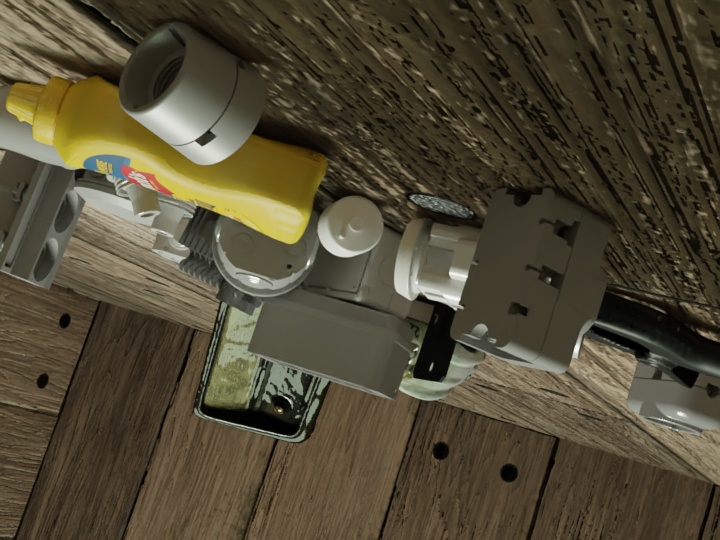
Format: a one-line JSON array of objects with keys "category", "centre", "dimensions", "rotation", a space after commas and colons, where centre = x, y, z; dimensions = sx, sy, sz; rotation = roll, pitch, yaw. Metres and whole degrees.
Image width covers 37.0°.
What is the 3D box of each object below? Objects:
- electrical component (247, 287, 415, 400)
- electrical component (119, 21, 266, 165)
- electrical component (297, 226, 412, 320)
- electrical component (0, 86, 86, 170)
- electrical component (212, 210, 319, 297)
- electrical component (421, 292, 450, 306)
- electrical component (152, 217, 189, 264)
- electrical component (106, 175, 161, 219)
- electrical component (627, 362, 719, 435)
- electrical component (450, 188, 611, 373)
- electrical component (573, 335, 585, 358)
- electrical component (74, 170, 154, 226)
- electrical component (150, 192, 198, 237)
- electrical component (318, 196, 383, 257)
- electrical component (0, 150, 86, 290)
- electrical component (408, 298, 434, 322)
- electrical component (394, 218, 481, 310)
[{"category": "electrical component", "centre": [-0.021, 0.056, 0.838], "dimensions": [0.113, 0.057, 0.078], "rotation": [15, 171, 17]}, {"category": "electrical component", "centre": [-0.081, -0.085, 0.511], "dimensions": [0.055, 0.055, 0.047], "rotation": [10, 165, 43]}, {"category": "electrical component", "centre": [0.000, 0.000, 0.856], "dimensions": [0.061, 0.061, 0.096], "rotation": [25, 169, -37]}, {"category": "electrical component", "centre": [-0.210, -0.094, 0.757], "dimensions": [0.077, 0.043, 0.079], "rotation": [15, 171, 20]}, {"category": "electrical component", "centre": [-0.069, -0.023, 0.799], "dimensions": [0.080, 0.080, 0.051], "rotation": [19, 166, -5]}, {"category": "electrical component", "centre": [0.076, 0.012, 0.853], "dimensions": [0.046, 0.040, 0.040], "rotation": [21, 174, 27]}, {"category": "electrical component", "centre": [-0.156, -0.030, 1.032], "dimensions": [0.080, 0.051, 0.080], "rotation": [18, 172, 3]}, {"category": "electrical component", "centre": [-0.149, -0.066, 0.722], "dimensions": [0.048, 0.062, 0.048], "rotation": [-14, 171, -2]}, {"category": "electrical component", "centre": [0.290, 0.113, 0.981], "dimensions": [0.054, 0.059, 0.095], "rotation": [21, 171, -17]}, {"category": "electrical component", "centre": [0.097, 0.007, 0.596], "dimensions": [0.056, 0.089, 0.050], "rotation": [24, 170, -33]}, {"category": "electrical component", "centre": [0.149, 0.045, 0.893], "dimensions": [0.077, 0.043, 0.079], "rotation": [15, 171, 15]}, {"category": "electrical component", "centre": [-0.174, -0.068, 0.827], "dimensions": [0.080, 0.051, 0.080], "rotation": [18, 172, 3]}, {"category": "electrical component", "centre": [-0.133, -0.055, 0.780], "dimensions": [0.048, 0.062, 0.048], "rotation": [18, 172, 3]}, {"category": "electrical component", "centre": [-0.010, -0.029, 0.764], "dimensions": [0.040, 0.040, 0.078], "rotation": [20, 172, -12]}, {"category": "electrical component", "centre": [-0.255, -0.055, 0.841], "dimensions": [0.063, 0.121, 0.078], "rotation": [20, 172, 8]}, {"category": "electrical component", "centre": [0.046, 0.059, 1.135], "dimensions": [0.121, 0.063, 0.079], "rotation": [16, 171, 16]}, {"category": "electrical component", "centre": [0.058, -0.004, 0.729], "dimensions": [0.057, 0.058, 0.078], "rotation": [13, 171, 16]}]
